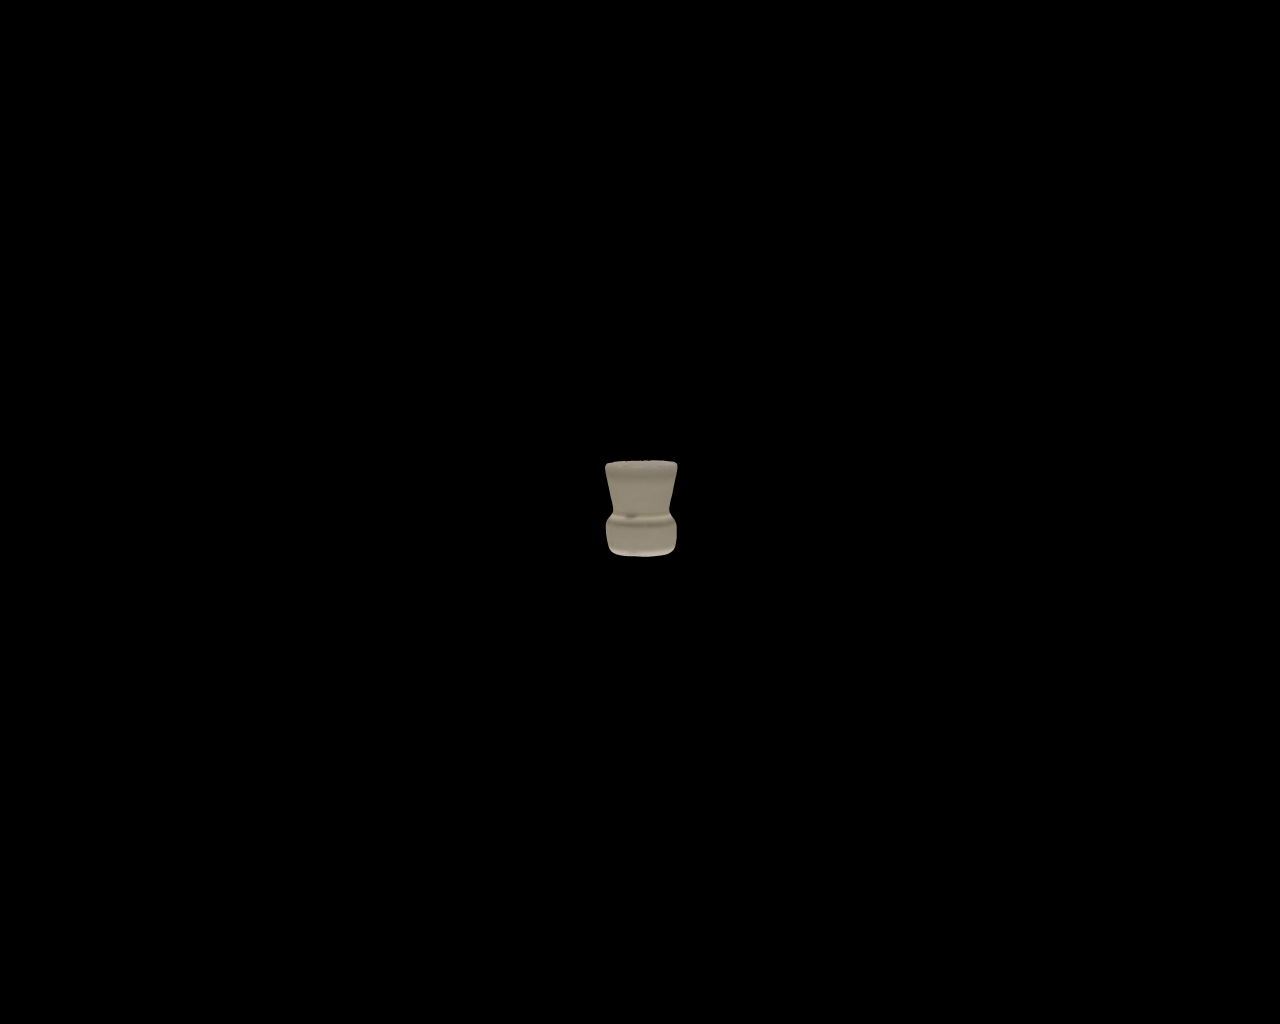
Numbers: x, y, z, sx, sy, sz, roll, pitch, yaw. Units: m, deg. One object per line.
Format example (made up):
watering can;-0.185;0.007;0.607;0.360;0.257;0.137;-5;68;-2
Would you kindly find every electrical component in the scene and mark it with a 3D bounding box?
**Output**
electrical component;0.001;-0.003;0.650;0.045;0.055;0.045;0;7;0
